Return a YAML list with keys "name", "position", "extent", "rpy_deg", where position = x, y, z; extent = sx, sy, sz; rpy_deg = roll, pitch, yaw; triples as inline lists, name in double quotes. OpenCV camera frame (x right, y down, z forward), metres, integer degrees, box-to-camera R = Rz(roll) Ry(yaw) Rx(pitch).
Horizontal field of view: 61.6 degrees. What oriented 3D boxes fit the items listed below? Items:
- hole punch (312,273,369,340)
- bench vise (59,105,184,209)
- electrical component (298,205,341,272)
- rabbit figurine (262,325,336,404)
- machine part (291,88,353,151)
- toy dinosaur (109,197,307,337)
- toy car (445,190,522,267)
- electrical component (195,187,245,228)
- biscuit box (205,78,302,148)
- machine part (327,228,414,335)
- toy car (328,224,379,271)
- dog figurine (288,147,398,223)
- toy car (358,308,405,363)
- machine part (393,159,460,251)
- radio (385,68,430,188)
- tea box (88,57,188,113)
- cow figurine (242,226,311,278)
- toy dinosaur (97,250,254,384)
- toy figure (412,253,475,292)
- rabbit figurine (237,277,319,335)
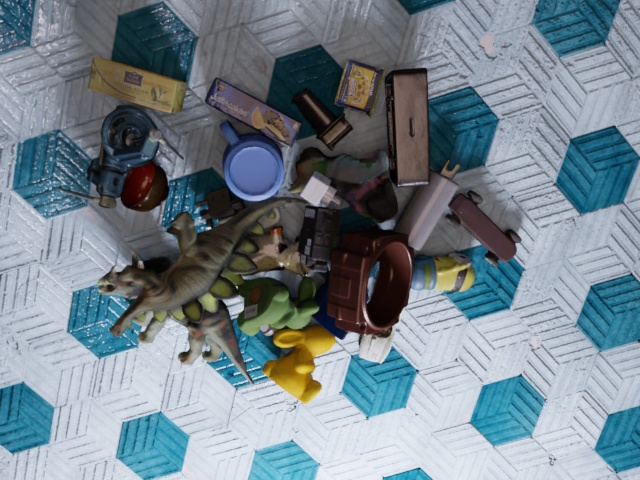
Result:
- name: "hole punch"
  position: [0.041, 0.149, 1.219]
  extent: [0.116, 0.092, 0.142]
  rpy_deg: [32, 105, -4]
- name: "bench vise"
  position: [-0.384, -0.172, 1.067]
  extent: [0.128, 0.241, 0.223]
  rpy_deg: [33, 68, -39]
- name: "electrical component"
  position: [-0.002, -0.003, 1.107]
  extent: [0.058, 0.115, 0.134]
  rpy_deg: [7, 95, -15]
- name: "rabbit figurine"
  position: [-0.042, 0.264, 1.246]
  extent: [0.162, 0.122, 0.173]
  rpy_deg: [40, 85, 0]
- name: "machine part"
  position: [0.001, -0.263, 1.144]
  extent: [0.139, 0.039, 0.084]
  rpy_deg: [43, 107, -12]
- name: "toy dinosaur"
  position: [-0.237, 0.039, 1.095]
  extent: [0.471, 0.105, 0.198]
  rpy_deg: [-45, 99, -4]
- name: "toy car"
  position: [0.362, -0.026, 1.199]
  extent: [0.202, 0.053, 0.089]
  rpy_deg: [40, 95, -14]
- name: "electrical component"
  position: [-0.217, -0.068, 1.173]
  extent: [0.102, 0.078, 0.045]
  rpy_deg: [-24, 141, 0]
- name: "biscuit box"
  position: [-0.138, -0.265, 1.127]
  extent: [0.203, 0.063, 0.059]
  rpy_deg: [27, 100, -7]
- name: "machine part"
  position: [0.108, 0.082, 1.091]
  extent: [0.087, 0.201, 0.200]
  rpy_deg: [11, 101, 36]
- name: "toy car"
  position: [0.064, 0.029, 1.175]
  extent: [0.103, 0.162, 0.109]
  rpy_deg: [12, 134, 34]
- name: "dog figurine"
  position: [0.045, -0.114, 1.148]
  extent: [0.219, 0.108, 0.191]
  rpy_deg: [-12, 106, 6]
- name: "toy car"
  position: [0.145, 0.188, 1.244]
  extent: [0.073, 0.056, 0.201]
  rpy_deg: [16, 103, -5]
- name: "machine part"
  position: [0.227, -0.066, 1.175]
  extent: [0.079, 0.079, 0.243]
  rpy_deg: [28, 102, -8]
- name: "radio"
  position: [0.179, -0.230, 1.106]
  extent: [0.073, 0.131, 0.229]
  rpy_deg: [-3, 104, 0]
- name: "tea box"
  position: [-0.367, -0.313, 1.093]
  extent: [0.170, 0.098, 0.068]
  rpy_deg: [14, 104, -6]
- name: "cow figurine"
  position: [-0.096, 0.035, 1.189]
  extent: [0.195, 0.085, 0.127]
  rpy_deg: [-11, 98, -1]
- name: "toy dinosaur"
  position: [-0.290, 0.163, 1.205]
  extent: [0.405, 0.131, 0.192]
  rpy_deg: [27, 102, -13]
- name: "toy figure"
  position: [0.258, 0.076, 1.209]
  extent: [0.180, 0.082, 0.089]
  rpy_deg: [-7, 123, -7]
- name: "rabbit figurine"
  position: [-0.075, 0.136, 1.167]
  extent: [0.159, 0.121, 0.170]
  rpy_deg: [-29, 144, 26]
